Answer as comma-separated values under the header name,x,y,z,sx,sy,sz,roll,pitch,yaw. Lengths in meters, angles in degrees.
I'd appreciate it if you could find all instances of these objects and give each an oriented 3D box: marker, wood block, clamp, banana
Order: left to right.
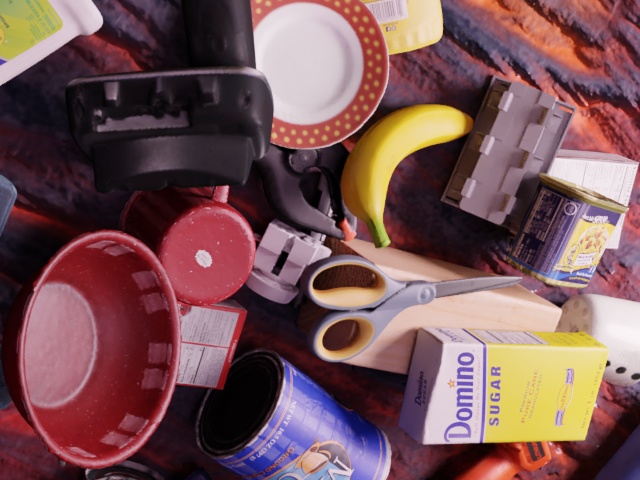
name,x,y,z,sx,sy,sz,roll,pitch,yaw
clamp,-0.015,-0.078,0.861,0.120,0.039,0.171,-43,112,-4
marker,-0.006,0.001,0.911,0.020,0.020,0.121,11,102,-29
banana,0.066,-0.070,0.879,0.069,0.037,0.197,53,46,-14
wood block,0.097,0.068,0.944,0.205,0.091,0.090,14,101,-30

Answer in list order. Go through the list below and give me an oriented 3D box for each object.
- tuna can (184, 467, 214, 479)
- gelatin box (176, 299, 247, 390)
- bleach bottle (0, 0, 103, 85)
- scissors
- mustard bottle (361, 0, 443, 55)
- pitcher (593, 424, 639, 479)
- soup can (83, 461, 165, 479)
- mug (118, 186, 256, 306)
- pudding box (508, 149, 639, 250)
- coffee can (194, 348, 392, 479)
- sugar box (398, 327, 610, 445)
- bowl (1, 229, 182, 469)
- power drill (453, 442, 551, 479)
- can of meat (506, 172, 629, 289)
name,x,y,z,sx,sy,sz,roll,pitch,yaw
tuna can,-0.089,0.236,0.909,0.033,0.086,0.086,-36,119,-14
gelatin box,-0.113,0.081,0.877,0.089,0.030,0.073,11,103,-29
bleach bottle,-0.276,-0.114,0.711,0.250,0.068,0.102,-38,119,-8
scissors,0.070,0.059,0.863,0.201,0.016,0.096,11,104,-28
mustard bottle,0.038,-0.242,0.827,0.096,0.058,0.191,-12,113,-7
pitcher,0.335,0.285,1.116,0.243,0.145,0.149,-46,106,-3
soup can,-0.171,0.242,0.880,0.068,0.069,0.102,9,103,-29
mug,-0.096,-0.010,0.825,0.093,0.082,0.117,18,98,-31
pudding box,0.241,-0.039,1.013,0.113,0.039,0.090,2,106,-29
coffee can,-0.022,0.171,0.911,0.140,0.103,0.103,40,87,-31
sugar box,0.159,0.125,0.915,0.175,0.048,0.093,3,106,-29
bowl,-0.165,0.073,0.735,0.161,0.055,0.162,0,90,-58
power drill,0.128,0.228,1.010,0.187,0.057,0.184,-40,142,-9
can of meat,0.217,-0.006,0.941,0.101,0.058,0.084,9,108,-52
